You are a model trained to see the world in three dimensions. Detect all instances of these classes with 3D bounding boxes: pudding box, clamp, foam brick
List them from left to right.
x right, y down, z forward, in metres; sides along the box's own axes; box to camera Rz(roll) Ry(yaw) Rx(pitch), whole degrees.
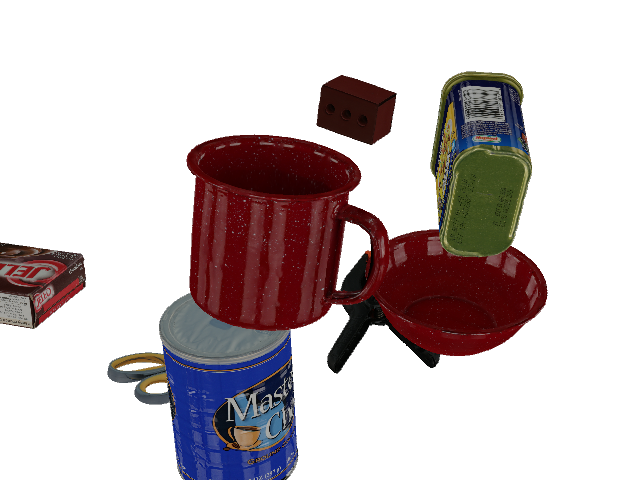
[{"bbox_3d":[-0.279,0.037,0.945,0.114,0.039,0.090,5,22,17],"label":"pudding box"},{"bbox_3d":[0.042,-0.154,1.253,0.078,0.053,0.051,21,32,23],"label":"foam brick"},{"bbox_3d":[0.074,0.082,1.194,0.120,0.171,0.039,7,-43,0],"label":"clamp"}]

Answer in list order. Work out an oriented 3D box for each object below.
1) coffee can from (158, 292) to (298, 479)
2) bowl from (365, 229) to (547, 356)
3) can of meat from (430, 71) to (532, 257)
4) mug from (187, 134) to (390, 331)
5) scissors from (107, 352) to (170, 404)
[{"bbox_3d":[-0.072,0.121,0.860,0.103,0.140,0.103,-2,30,1],"label":"coffee can"},{"bbox_3d":[0.119,0.054,0.959,0.162,0.055,0.162,2,33,-2],"label":"bowl"},{"bbox_3d":[0.110,-0.051,0.738,0.057,0.102,0.084,4,44,-1],"label":"can of meat"},{"bbox_3d":[-0.018,-0.001,0.576,0.117,0.081,0.093,16,26,19],"label":"mug"},{"bbox_3d":[-0.128,0.141,1.160,0.201,0.016,0.096,-3,27,-22],"label":"scissors"}]
